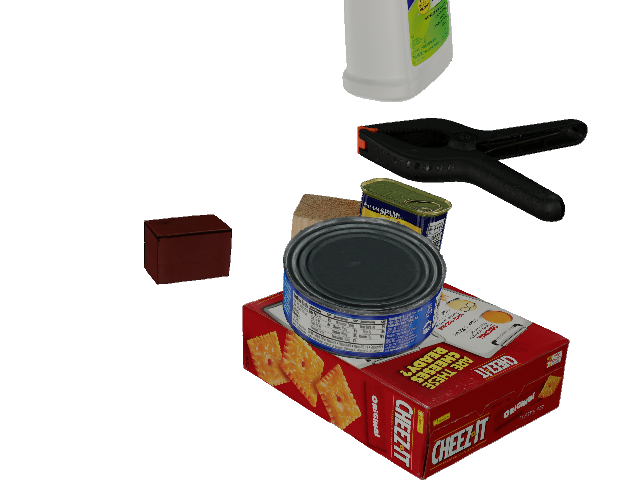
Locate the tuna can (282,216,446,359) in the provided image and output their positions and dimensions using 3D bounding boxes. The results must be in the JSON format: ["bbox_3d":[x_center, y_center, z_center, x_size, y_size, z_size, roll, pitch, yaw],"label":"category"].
[{"bbox_3d":[0.022,0.024,0.567,0.086,0.034,0.086,2,34,-2],"label":"tuna can"}]

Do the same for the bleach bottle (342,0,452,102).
[{"bbox_3d":[0.051,-0.238,0.796,0.068,0.251,0.102,14,39,30],"label":"bleach bottle"}]

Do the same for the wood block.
[{"bbox_3d":[0.006,0.054,1.397,0.090,0.206,0.090,8,23,6],"label":"wood block"}]

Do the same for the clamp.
[{"bbox_3d":[0.138,-0.082,0.973,0.210,0.036,0.164,13,34,22],"label":"clamp"}]

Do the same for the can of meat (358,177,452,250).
[{"bbox_3d":[0.088,-0.013,1.186,0.102,0.084,0.057,23,27,32],"label":"can of meat"}]

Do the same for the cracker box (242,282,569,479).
[{"bbox_3d":[0.064,0.094,0.866,0.163,0.072,0.214,-18,30,-37],"label":"cracker box"}]

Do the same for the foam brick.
[{"bbox_3d":[-0.134,0.008,1.073,0.078,0.051,0.053,-6,21,-23],"label":"foam brick"}]
